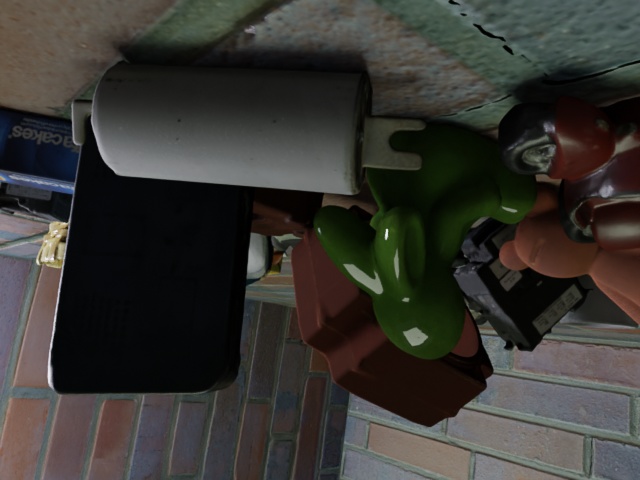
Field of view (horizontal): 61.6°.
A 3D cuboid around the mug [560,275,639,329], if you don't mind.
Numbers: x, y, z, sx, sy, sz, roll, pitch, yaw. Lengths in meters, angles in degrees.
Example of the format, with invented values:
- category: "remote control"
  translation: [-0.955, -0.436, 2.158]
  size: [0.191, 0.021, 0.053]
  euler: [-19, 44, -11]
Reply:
- category: "mug"
  translation: [0.345, 0.051, 0.645]
  size: [0.110, 0.107, 0.081]
  euler: [5, 171, -11]

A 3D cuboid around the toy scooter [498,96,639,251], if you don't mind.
- category: "toy scooter"
  translation: [0.210, -0.043, 0.339]
  size: [0.135, 0.075, 0.183]
  euler: [-3, 160, 43]

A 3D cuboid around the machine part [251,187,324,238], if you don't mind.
- category: "machine part"
  translation: [-0.087, -0.046, 0.588]
  size: [0.179, 0.056, 0.179]
  euler: [9, 169, 2]

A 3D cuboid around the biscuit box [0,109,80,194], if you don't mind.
- category: "biscuit box"
  translation: [-0.293, -0.086, 0.509]
  size: [0.203, 0.059, 0.063]
  euler: [10, 169, -9]

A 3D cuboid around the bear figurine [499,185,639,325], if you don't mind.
- category: "bear figurine"
  translation: [0.284, 0.008, 0.504]
  size: [0.196, 0.120, 0.132]
  euler: [31, -131, 34]

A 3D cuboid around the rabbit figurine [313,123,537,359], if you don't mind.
- category: "rabbit figurine"
  translation: [0.082, 0.003, 0.406]
  size: [0.121, 0.170, 0.159]
  euler: [-3, 165, 42]

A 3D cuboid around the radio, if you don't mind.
- category: "radio"
  translation: [-0.124, 0.006, 0.427]
  size: [0.131, 0.229, 0.073]
  euler: [3, 170, 3]

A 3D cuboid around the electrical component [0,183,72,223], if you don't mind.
- category: "electrical component"
  translation: [-0.315, -0.058, 0.638]
  size: [0.119, 0.075, 0.047]
  euler: [12, 170, 1]

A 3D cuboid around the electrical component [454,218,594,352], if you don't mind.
- category: "electrical component"
  translation: [0.218, 0.038, 0.597]
  size: [0.115, 0.134, 0.058]
  euler: [-34, 180, -19]

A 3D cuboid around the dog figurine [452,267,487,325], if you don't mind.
- category: "dog figurine"
  translation: [0.132, 0.071, 0.705]
  size: [0.191, 0.121, 0.172]
  euler: [-15, 177, 37]

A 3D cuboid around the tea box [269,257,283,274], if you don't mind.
- category: "tea box"
  translation: [-0.145, 0.024, 0.972]
  size: [0.098, 0.068, 0.170]
  euler: [13, 169, -27]

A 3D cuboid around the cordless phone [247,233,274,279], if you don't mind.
- category: "cordless phone"
  translation: [-0.146, -0.027, 0.707]
  size: [0.147, 0.089, 0.184]
  euler: [4, 150, 19]

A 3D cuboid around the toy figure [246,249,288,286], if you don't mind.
- category: "toy figure"
  translation: [-0.092, 0.023, 0.846]
  size: [0.058, 0.064, 0.154]
  euler: [-15, -164, 35]

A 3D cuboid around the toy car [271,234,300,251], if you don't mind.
- category: "toy car"
  translation: [-0.002, -0.002, 0.762]
  size: [0.074, 0.056, 0.201]
  euler: [-4, 167, 25]

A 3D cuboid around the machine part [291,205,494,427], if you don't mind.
- category: "machine part"
  translation: [0.074, 0.070, 0.550]
  size: [0.201, 0.201, 0.087]
  euler: [31, 118, -28]

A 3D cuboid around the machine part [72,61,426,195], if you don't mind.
- category: "machine part"
  translation: [-0.054, -0.074, 0.353]
  size: [0.243, 0.079, 0.079]
  euler: [7, 169, 12]
